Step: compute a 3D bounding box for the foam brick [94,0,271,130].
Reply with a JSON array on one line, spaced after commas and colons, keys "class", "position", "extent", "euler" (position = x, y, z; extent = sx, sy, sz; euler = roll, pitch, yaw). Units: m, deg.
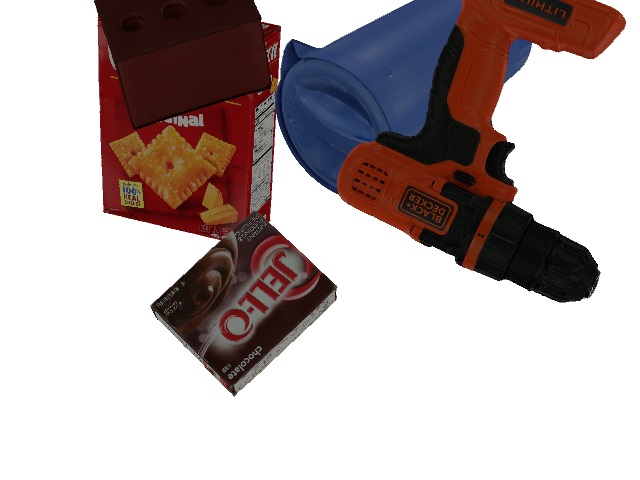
[{"class": "foam brick", "position": [-0.071, -0.102, 0.555], "extent": [0.078, 0.053, 0.051], "euler": [-19, -34, -7]}]

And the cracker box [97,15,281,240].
[{"class": "cracker box", "position": [-0.130, -0.113, 1.042], "extent": [0.164, 0.214, 0.072], "euler": [14, 32, 15]}]

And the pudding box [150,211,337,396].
[{"class": "pudding box", "position": [-0.056, 0.047, 0.808], "extent": [0.090, 0.113, 0.039], "euler": [42, -12, 17]}]

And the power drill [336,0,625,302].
[{"class": "power drill", "position": [0.123, -0.071, 0.693], "extent": [0.184, 0.188, 0.057], "euler": [26, 8, 11]}]

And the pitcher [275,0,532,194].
[{"class": "pitcher", "position": [0.091, -0.140, 0.962], "extent": [0.145, 0.149, 0.242], "euler": [22, 45, 37]}]
